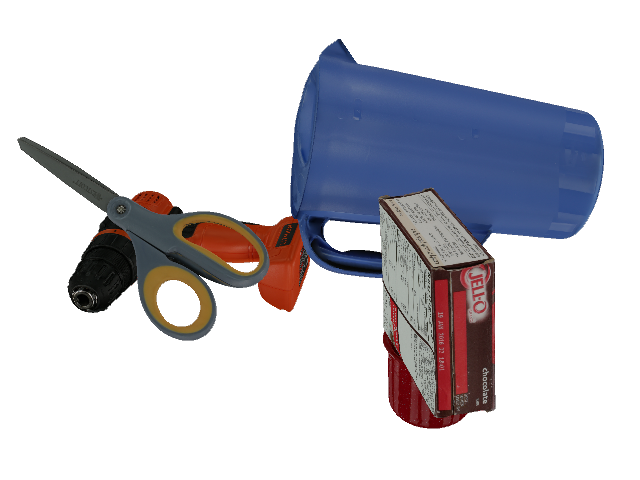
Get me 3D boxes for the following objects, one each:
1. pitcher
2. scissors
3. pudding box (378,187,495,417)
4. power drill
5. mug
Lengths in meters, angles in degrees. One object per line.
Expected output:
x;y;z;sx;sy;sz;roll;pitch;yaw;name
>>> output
0.097;-0.058;0.869;0.242;0.149;0.145;8;35;-7;pitcher
-0.132;0.001;0.709;0.202;0.096;0.016;18;-15;13;scissors
0.064;0.031;0.595;0.039;0.090;0.113;-8;24;-11;pudding box
-0.109;0.015;0.930;0.188;0.057;0.184;7;29;8;power drill
0.114;0.120;1.029;0.093;0.081;0.117;27;43;36;mug
